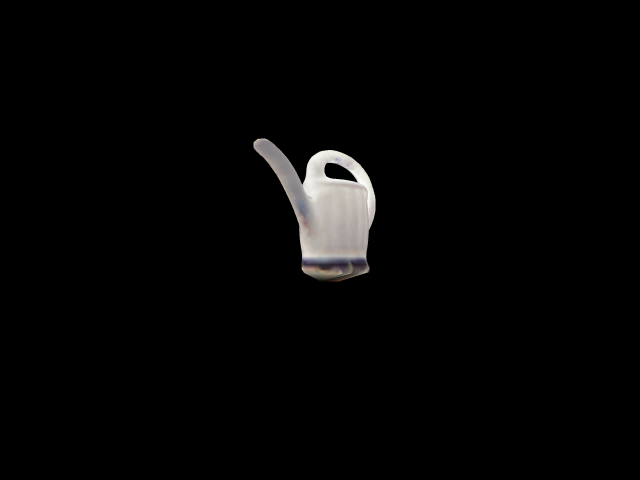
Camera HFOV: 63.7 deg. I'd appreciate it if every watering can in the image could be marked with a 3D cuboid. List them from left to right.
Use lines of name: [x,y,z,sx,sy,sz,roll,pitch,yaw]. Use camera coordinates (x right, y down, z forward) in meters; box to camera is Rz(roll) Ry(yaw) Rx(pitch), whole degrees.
watering can: [0.003,-0.043,0.850,0.104,0.225,0.347,-3,-4,34]
